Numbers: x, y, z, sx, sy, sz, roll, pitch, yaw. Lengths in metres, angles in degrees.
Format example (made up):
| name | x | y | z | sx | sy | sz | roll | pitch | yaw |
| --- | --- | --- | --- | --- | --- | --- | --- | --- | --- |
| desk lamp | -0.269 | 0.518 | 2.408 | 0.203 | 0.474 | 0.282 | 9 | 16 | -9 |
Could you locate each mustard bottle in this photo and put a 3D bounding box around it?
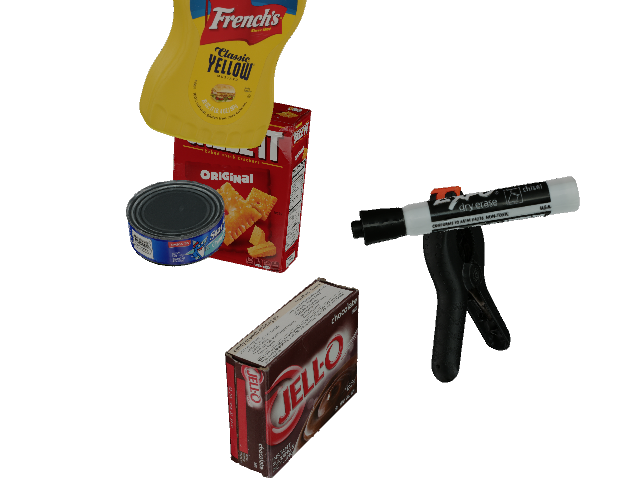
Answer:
| name | x | y | z | sx | sy | sz | roll | pitch | yaw |
| --- | --- | --- | --- | --- | --- | --- | --- | --- | --- |
| mustard bottle | -0.062 | -0.165 | 0.769 | 0.096 | 0.192 | 0.058 | 9 | 23 | -24 |

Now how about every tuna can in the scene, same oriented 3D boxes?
| name | x | y | z | sx | sy | sz | roll | pitch | yaw |
| --- | --- | --- | --- | --- | --- | --- | --- | --- | --- |
| tuna can | -0.126 | -0.016 | 0.938 | 0.086 | 0.034 | 0.086 | 0 | 38 | 0 |

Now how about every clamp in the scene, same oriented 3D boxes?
| name | x | y | z | sx | sy | sz | roll | pitch | yaw |
| --- | --- | --- | --- | --- | --- | --- | --- | --- | --- |
| clamp | 0.121 | 0.041 | 0.956 | 0.039 | 0.171 | 0.120 | -11 | 13 | 33 |

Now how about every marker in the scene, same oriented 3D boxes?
| name | x | y | z | sx | sy | sz | roll | pitch | yaw |
| --- | --- | --- | --- | --- | --- | --- | --- | --- | --- |
| marker | 0.076 | -0.015 | 0.570 | 0.121 | 0.020 | 0.020 | -10 | 0 | 1 |

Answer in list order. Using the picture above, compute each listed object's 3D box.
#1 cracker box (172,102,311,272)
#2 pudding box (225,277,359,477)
| name | x | y | z | sx | sy | sz | roll | pitch | yaw |
| --- | --- | --- | --- | --- | --- | --- | --- | --- | --- |
| cracker box | -0.107 | -0.076 | 1.391 | 0.164 | 0.214 | 0.072 | 13 | 27 | 14 |
| pudding box | -0.017 | 0.090 | 0.719 | 0.039 | 0.090 | 0.113 | 18 | 35 | 26 |
